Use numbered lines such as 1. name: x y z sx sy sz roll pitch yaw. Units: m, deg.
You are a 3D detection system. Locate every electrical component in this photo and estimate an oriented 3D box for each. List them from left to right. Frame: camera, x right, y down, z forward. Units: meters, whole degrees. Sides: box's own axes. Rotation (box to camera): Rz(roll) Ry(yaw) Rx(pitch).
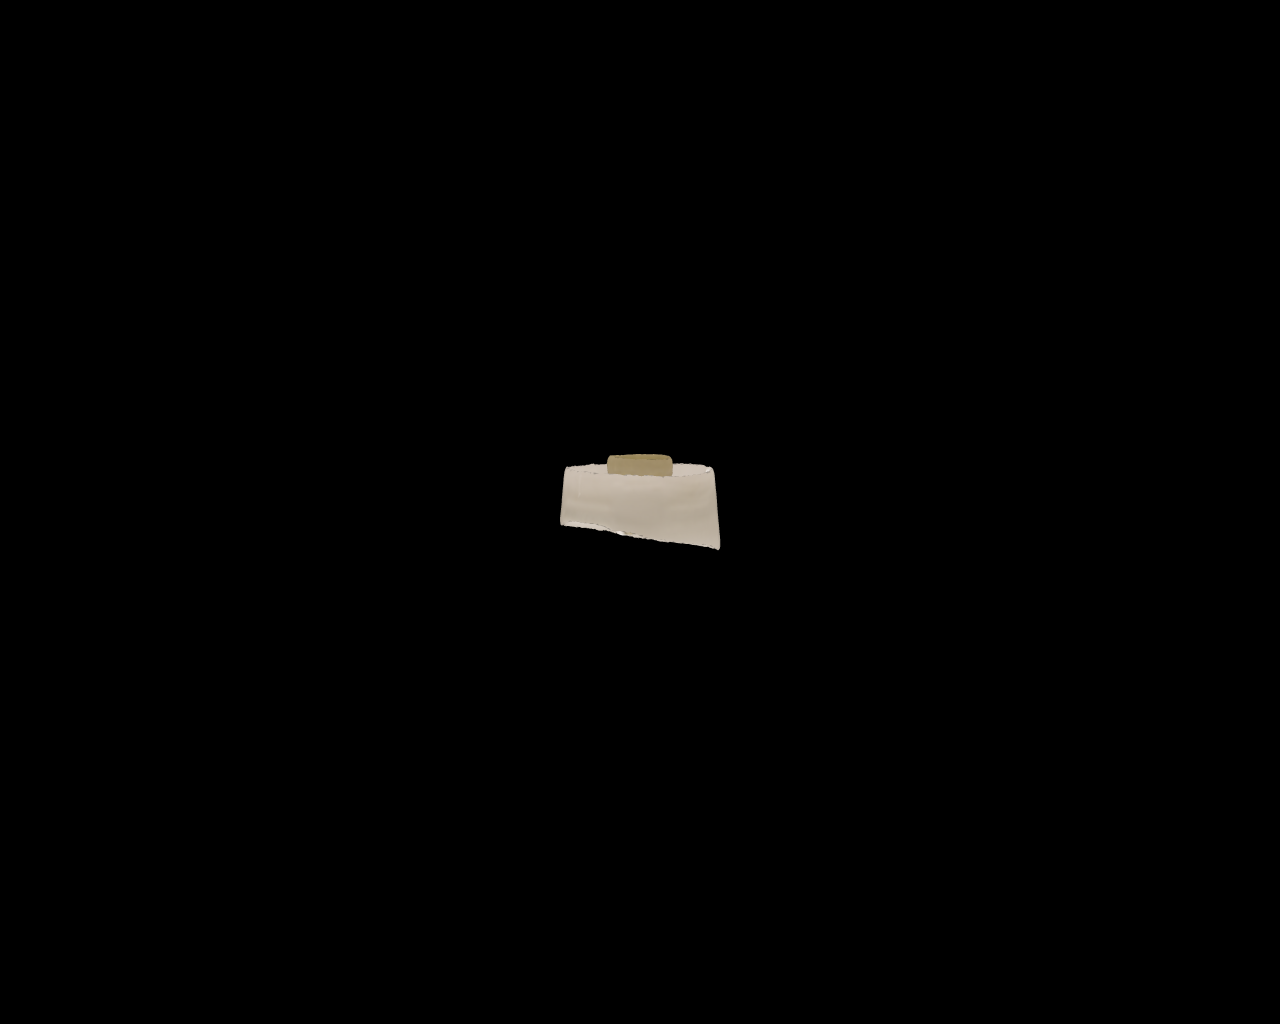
1. electrical component: 0.001 -0.003 0.650 0.099 0.064 0.099 0 7 0
